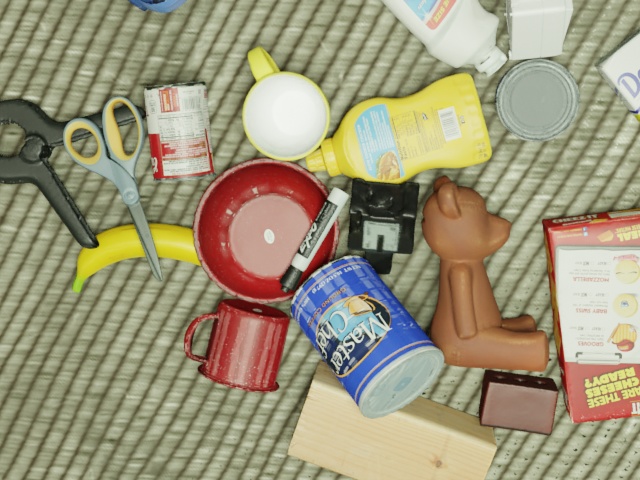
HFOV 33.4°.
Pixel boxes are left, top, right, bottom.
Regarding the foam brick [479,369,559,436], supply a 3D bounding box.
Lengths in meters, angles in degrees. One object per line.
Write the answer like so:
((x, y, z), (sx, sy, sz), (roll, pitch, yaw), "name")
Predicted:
((0.216, 0.177, 1.167), (0.078, 0.053, 0.051), (7, 100, 3), "foam brick")

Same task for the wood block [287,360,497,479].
((0.078, 0.217, 1.168), (0.206, 0.090, 0.091), (20, 100, 2), "wood block")

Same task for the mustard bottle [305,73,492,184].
((0.078, -0.106, 1.127), (0.192, 0.058, 0.096), (-15, 95, 8), "mustard bottle")

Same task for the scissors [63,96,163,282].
((-0.222, -0.053, 1.142), (0.096, 0.016, 0.202), (-4, 88, 2), "scissors")

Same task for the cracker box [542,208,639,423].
((0.331, 0.074, 1.129), (0.164, 0.072, 0.214), (-8, 100, 8), "cracker box")

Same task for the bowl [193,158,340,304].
((-0.054, -0.006, 1.141), (0.162, 0.055, 0.162), (-1, 97, -8), "bowl")

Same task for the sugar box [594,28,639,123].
((0.375, -0.141, 1.100), (0.093, 0.048, 0.176), (-40, 95, 10), "sugar box")

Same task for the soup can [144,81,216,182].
((-0.150, -0.116, 1.142), (0.068, 0.068, 0.102), (-4, 99, 6), "soup can")

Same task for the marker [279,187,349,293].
((-0.007, 0.001, 1.109), (0.020, 0.020, 0.121), (30, 90, -1), "marker")

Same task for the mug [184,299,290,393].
((-0.091, 0.111, 1.162), (0.117, 0.093, 0.081), (12, 96, -21), "mug")

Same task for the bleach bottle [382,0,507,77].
((0.106, -0.276, 1.095), (0.102, 0.068, 0.251), (-42, 97, 6), "bleach bottle")

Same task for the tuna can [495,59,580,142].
((0.227, -0.147, 1.119), (0.086, 0.033, 0.086), (1, 100, 5), "tuna can")

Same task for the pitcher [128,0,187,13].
((-0.146, -0.354, 1.070), (0.149, 0.145, 0.243), (40, 98, -22), "pitcher")

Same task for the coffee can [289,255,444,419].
((0.048, 0.100, 1.113), (0.103, 0.102, 0.140), (-45, 59, 11), "coffee can")

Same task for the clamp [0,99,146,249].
((-0.301, -0.106, 1.172), (0.210, 0.036, 0.164), (27, 88, 5), "clamp")

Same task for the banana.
((-0.187, 0.013, 1.187), (0.198, 0.037, 0.069), (-7, 121, 8), "banana")
